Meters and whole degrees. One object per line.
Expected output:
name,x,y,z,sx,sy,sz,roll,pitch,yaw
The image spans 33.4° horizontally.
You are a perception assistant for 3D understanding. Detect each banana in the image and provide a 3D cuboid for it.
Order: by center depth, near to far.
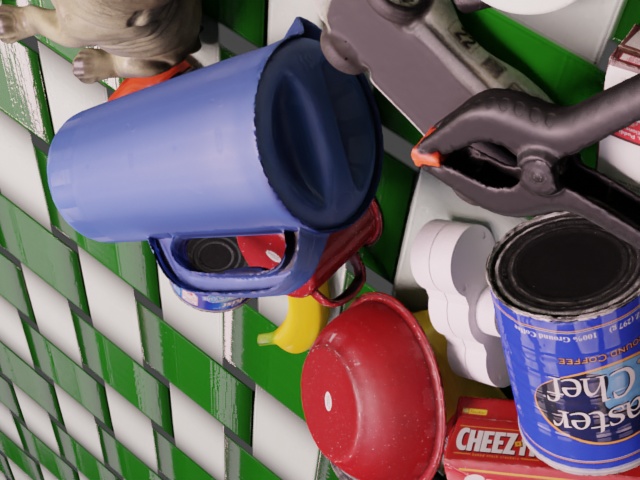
banana,-0.024,0.045,0.948,0.069,0.037,0.198,9,137,5

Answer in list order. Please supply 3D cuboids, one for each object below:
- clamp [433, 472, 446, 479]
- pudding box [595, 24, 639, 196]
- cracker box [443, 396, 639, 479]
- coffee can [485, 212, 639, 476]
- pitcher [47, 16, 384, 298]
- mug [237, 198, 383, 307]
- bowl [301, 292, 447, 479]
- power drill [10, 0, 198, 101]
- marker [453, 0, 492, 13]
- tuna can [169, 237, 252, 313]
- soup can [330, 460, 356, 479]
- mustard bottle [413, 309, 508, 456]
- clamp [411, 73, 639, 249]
clamp,0.087,0.220,1.030,0.165,0.036,0.210,5,130,48
pudding box,0.196,-0.049,0.571,0.090,0.039,0.113,26,146,30
cracker box,0.193,0.218,0.806,0.164,0.072,0.213,0,131,22
coffee can,0.167,0.066,0.678,0.103,0.102,0.140,18,139,40
pitcher,-0.086,-0.050,0.770,0.243,0.149,0.145,-7,124,40
mug,-0.006,0.001,0.842,0.093,0.081,0.117,-2,125,53
bowl,0.030,0.123,0.829,0.162,0.055,0.162,19,112,59
power drill,-0.194,-0.182,0.888,0.185,0.057,0.187,-11,118,56
marker,0.120,-0.138,0.580,0.121,0.020,0.020,5,130,49
tuna can,-0.096,0.023,0.979,0.086,0.086,0.034,36,147,18
soup can,0.066,0.177,0.939,0.069,0.102,0.068,32,147,24
mustard bottle,0.121,0.147,0.878,0.191,0.058,0.096,52,147,-10
clamp,0.133,-0.036,0.580,0.172,0.039,0.120,3,122,43
